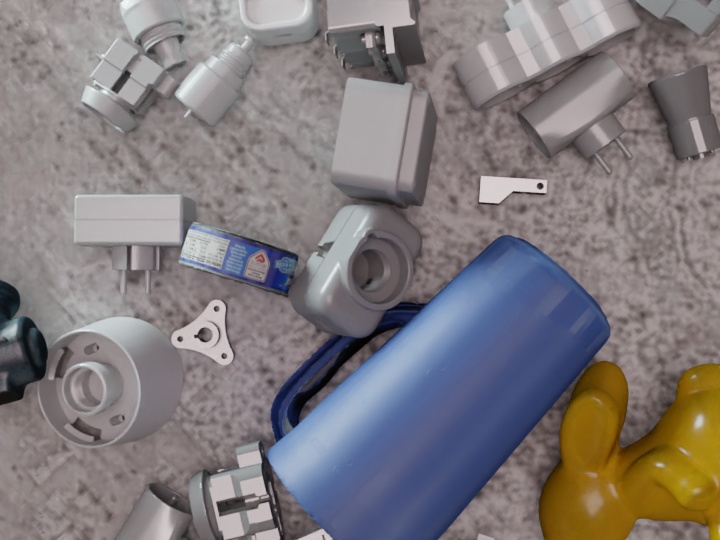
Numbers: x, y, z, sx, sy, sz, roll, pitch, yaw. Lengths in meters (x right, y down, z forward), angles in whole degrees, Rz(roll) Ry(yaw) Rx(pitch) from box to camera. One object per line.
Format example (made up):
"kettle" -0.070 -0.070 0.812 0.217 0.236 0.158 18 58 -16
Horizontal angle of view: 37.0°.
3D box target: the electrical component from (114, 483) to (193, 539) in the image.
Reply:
"electrical component" -0.148 0.216 0.819 0.079 0.043 0.077 32 91 5

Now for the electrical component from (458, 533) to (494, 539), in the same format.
"electrical component" 0.085 0.230 0.794 0.048 0.055 0.066 16 90 5

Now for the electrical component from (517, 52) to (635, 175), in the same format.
"electrical component" 0.172 -0.109 0.803 0.077 0.044 0.079 -36 86 3

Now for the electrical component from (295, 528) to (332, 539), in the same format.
"electrical component" -0.031 0.235 0.798 0.042 0.064 0.081 -20 87 -12

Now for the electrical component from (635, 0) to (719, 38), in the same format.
"electrical component" 0.207 -0.263 0.776 0.186 0.060 0.105 38 62 5

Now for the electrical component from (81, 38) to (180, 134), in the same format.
"electrical component" -0.182 -0.140 0.832 0.066 0.048 0.055 35 84 5

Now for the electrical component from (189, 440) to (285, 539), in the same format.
"electrical component" -0.094 0.174 0.809 0.057 0.058 0.078 -14 87 1

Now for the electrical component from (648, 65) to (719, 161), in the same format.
"electrical component" 0.245 -0.114 0.800 0.044 0.044 0.065 -17 92 4

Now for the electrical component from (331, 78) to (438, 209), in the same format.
"electrical component" 0.020 -0.089 0.781 0.057 0.113 0.078 9 89 8

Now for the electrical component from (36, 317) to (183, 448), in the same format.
"electrical component" -0.195 0.087 0.828 0.099 0.064 0.099 1 93 18

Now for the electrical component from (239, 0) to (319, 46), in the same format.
"electrical component" -0.063 -0.222 0.817 0.054 0.059 0.095 -7 88 4

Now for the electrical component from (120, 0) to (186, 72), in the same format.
"electrical component" -0.155 -0.185 0.832 0.043 0.043 0.062 -26 88 3

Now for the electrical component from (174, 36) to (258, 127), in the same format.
"electrical component" -0.108 -0.147 0.828 0.040 0.040 0.078 40 91 5

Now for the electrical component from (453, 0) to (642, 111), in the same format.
"electrical component" 0.132 -0.183 0.805 0.138 0.052 0.073 -26 86 2

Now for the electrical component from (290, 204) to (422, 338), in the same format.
"electrical component" 0.000 0.000 0.788 0.054 0.059 0.095 38 73 -26

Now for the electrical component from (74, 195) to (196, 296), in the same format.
"electrical component" -0.172 -0.018 0.826 0.083 0.047 0.075 0 89 4

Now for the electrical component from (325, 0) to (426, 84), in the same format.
"electrical component" 0.011 -0.180 0.780 0.063 0.121 0.078 -6 88 7
